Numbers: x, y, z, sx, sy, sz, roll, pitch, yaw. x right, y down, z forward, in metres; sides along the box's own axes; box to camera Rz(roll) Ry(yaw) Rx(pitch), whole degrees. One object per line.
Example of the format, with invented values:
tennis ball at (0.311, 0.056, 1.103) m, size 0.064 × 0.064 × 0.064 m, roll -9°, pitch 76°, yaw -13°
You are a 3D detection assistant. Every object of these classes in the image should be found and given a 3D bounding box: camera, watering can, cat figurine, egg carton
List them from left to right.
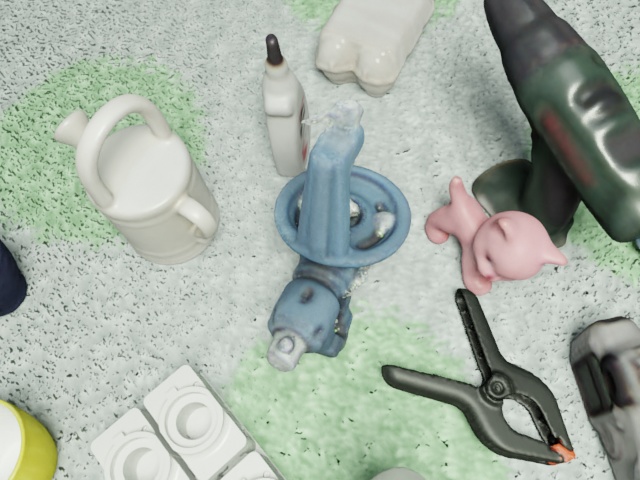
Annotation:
watering can at (-0.172, -0.059, 0.533) m, size 0.172 × 0.194 × 0.101 m, roll 11°, pitch 67°, yaw 9°
egg carton at (0.063, -0.242, 0.666) m, size 0.107 × 0.069 × 0.150 m, roll 22°, pitch 69°, yaw 14°
cat figurine at (0.158, -0.006, 0.526) m, size 0.067 × 0.118 × 0.127 m, roll -32°, pitch 67°, yaw -10°
camera at (0.299, 0.126, 0.465) m, size 0.137 × 0.101 × 0.143 m, roll -11°, pitch 65°, yaw 0°

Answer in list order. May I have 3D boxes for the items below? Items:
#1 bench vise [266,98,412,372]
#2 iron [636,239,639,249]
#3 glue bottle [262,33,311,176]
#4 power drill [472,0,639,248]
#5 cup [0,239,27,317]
bench vise at (0.016, 0.002, 0.477) m, size 0.121 × 0.220 × 0.207 m, roll 2°, pitch 66°, yaw 6°
iron at (0.410, -0.007, 0.494) m, size 0.257 × 0.141 × 0.119 m, roll 33°, pitch 72°, yaw 17°
glue bottle at (-0.036, -0.137, 0.570) m, size 0.037 × 0.173 × 0.078 m, roll 1°, pitch 66°, yaw 5°
power drill at (0.200, -0.082, 0.508) m, size 0.075 × 0.208 × 0.229 m, roll -27°, pitch 66°, yaw -7°
cup at (-0.344, 0.043, 0.555) m, size 0.118 × 0.095 × 0.091 m, roll -17°, pitch 65°, yaw -3°
